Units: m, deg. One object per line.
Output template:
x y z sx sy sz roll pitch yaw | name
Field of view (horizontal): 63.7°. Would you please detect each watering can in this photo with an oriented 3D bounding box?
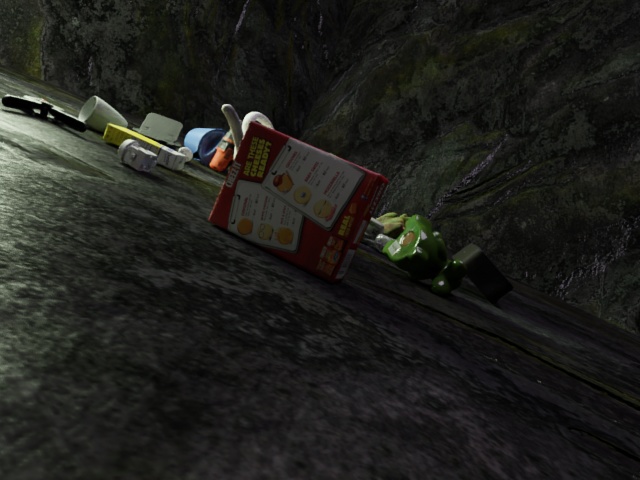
-0.188 -0.233 1.366 0.104 0.224 0.348 5 3 15 | watering can

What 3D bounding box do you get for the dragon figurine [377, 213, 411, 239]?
0.180 -0.049 1.670 0.242 0.122 0.411 11 2 -22 | dragon figurine
